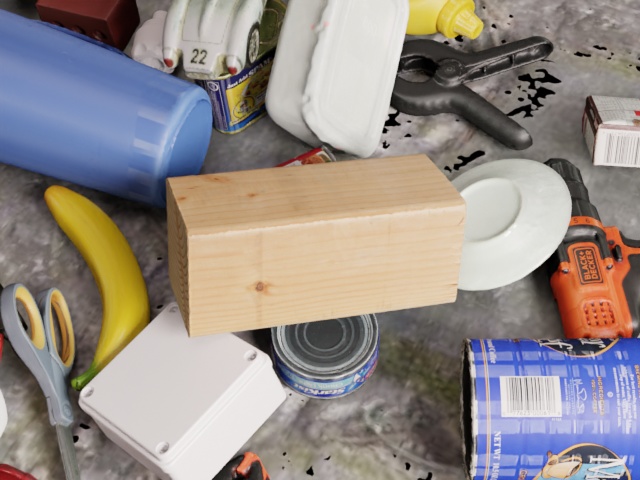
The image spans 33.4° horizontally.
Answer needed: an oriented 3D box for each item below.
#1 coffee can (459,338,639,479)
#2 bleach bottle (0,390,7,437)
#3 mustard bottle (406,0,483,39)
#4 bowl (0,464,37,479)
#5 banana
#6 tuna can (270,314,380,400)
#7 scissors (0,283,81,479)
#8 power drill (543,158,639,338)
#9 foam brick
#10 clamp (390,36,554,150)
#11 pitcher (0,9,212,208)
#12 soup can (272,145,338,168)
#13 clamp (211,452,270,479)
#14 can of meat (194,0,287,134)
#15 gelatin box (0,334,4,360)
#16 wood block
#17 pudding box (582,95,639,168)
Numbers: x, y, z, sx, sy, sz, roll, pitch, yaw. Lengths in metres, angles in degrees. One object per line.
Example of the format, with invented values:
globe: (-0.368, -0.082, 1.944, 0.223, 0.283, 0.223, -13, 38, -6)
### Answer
coffee can: (0.172, 0.119, 0.751, 0.140, 0.103, 0.103, -1, 58, 3)
bleach bottle: (-0.360, 0.131, 0.777, 0.251, 0.068, 0.102, 0, 29, 20)
mustard bottle: (0.077, -0.247, 1.011, 0.096, 0.058, 0.192, -39, 63, -23)
bowl: (-0.258, 0.223, 0.743, 0.162, 0.055, 0.162, -2, 58, 2)
banana: (-0.175, 0.031, 0.858, 0.069, 0.037, 0.198, 5, 48, -30)
tuna can: (0.004, 0.078, 0.828, 0.086, 0.034, 0.086, 0, 57, 0)
scissors: (-0.203, 0.115, 0.790, 0.016, 0.096, 0.202, -21, 54, 12)
power drill: (0.269, 0.006, 0.845, 0.187, 0.057, 0.184, -6, 57, 2)
foam brick: (-0.219, -0.217, 1.015, 0.078, 0.053, 0.051, 15, 60, 13)
clamp: (0.120, -0.133, 0.950, 0.171, 0.039, 0.120, 1, 54, 12)
pitcher: (-0.216, -0.120, 0.918, 0.243, 0.145, 0.149, 19, 83, 11)
soup can: (-0.031, -0.027, 0.876, 0.102, 0.068, 0.068, -25, 60, -11)
clamp: (-0.089, 0.236, 0.715, 0.165, 0.036, 0.209, 17, 53, 38)
can of meat: (-0.064, -0.153, 0.947, 0.102, 0.084, 0.057, -35, 62, -17)
gelatin box: (-0.288, 0.094, 0.814, 0.089, 0.073, 0.030, 20, 19, 16)
wood block: (-0.005, 0.001, 0.801, 0.205, 0.091, 0.090, -6, 31, -15)
pudding box: (0.281, -0.089, 0.889, 0.113, 0.039, 0.090, 6, 23, 5)
